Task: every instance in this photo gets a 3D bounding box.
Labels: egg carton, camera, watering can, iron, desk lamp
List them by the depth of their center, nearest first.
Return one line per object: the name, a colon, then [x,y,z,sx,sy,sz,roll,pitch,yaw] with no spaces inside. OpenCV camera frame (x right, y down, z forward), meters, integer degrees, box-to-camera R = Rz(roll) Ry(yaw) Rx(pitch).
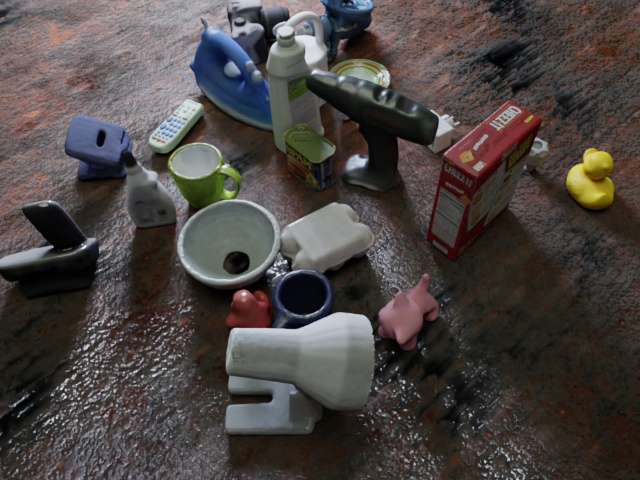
desk lamp: [-0.034,0.176,0.738,0.203,0.214,0.118,-2,55,1]
egg carton: [0.009,0.003,0.947,0.150,0.069,0.107,-28,58,-17]
watering can: [-0.040,-0.363,1.133,0.172,0.194,0.101,32,62,22]
iron: [-0.163,-0.337,1.151,0.119,0.141,0.257,-35,61,-21]
camera: [-0.133,-0.478,1.275,0.137,0.101,0.143,-10,55,-5]

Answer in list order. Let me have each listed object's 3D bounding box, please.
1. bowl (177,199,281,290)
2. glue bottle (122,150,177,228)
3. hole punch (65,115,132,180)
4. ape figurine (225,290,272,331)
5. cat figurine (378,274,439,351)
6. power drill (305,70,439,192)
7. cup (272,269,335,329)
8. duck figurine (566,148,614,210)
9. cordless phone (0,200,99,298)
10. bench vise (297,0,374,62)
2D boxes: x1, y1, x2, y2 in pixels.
bowl: [-0.143,0.019,0.938,0.167,0.075,0.167,-1,55,1]
glue bottle: [-0.296,-0.086,0.958,0.078,0.173,0.037,-7,55,-3]
hole punch: [-0.414,-0.179,1.078,0.101,0.091,0.108,-4,55,-1]
ape figurine: [-0.108,0.107,0.864,0.078,0.092,0.076,-24,57,-14]
cat figurine: [0.129,0.105,0.842,0.067,0.118,0.128,28,60,21]
power drill: [0.085,-0.185,0.993,0.229,0.208,0.076,16,57,13]
cup: [-0.030,0.113,0.855,0.091,0.095,0.118,28,60,20]
duck figurine: [0.484,-0.112,1.003,0.077,0.086,0.104,-5,55,-1]
cordless phone: [-0.440,0.001,0.893,0.147,0.185,0.094,-14,55,-8]
bench vise: [0.042,-0.501,1.211,0.121,0.220,0.208,20,58,16]
